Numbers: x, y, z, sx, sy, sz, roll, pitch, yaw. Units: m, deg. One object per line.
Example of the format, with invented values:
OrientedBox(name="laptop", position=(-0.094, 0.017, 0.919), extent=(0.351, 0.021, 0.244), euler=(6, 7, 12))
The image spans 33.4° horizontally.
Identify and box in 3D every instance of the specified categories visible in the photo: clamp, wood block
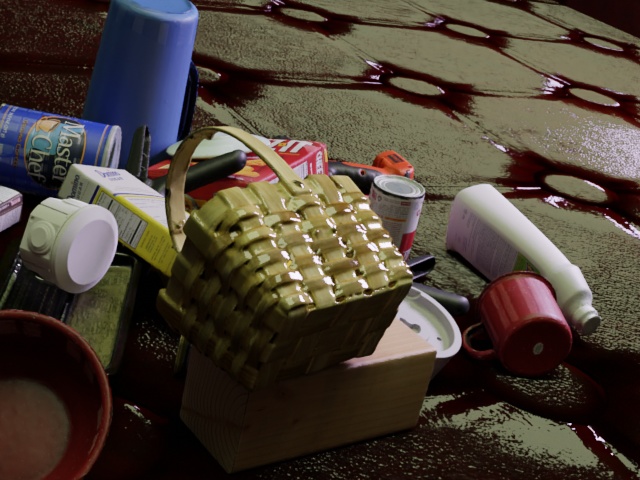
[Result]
OrientedBox(name="clamp", position=(0.085, 0.055, 1.228), extent=(0.171, 0.039, 0.120), euler=(-5, 23, -25))
OrientedBox(name="clamp", position=(-0.190, -0.053, 1.198), extent=(0.165, 0.036, 0.209), euler=(10, 47, 28))
OrientedBox(name="wood block", position=(-0.008, 0.128, 0.950), extent=(0.205, 0.090, 0.091), euler=(-6, 30, -37))

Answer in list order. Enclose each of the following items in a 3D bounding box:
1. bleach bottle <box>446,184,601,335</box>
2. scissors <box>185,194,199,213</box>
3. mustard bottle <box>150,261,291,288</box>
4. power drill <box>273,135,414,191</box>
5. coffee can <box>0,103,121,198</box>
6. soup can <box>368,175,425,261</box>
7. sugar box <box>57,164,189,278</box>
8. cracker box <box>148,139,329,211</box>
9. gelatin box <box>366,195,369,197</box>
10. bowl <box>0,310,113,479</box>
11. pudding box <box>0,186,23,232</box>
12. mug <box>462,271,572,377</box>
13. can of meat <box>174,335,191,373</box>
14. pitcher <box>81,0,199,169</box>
OrientedBox(name="bleach bottle", position=(0.252, 0.035, 1.311), extent=(0.068, 0.103, 0.251), euler=(-15, 41, -24))
OrientedBox(name="scissors", position=(-0.226, -0.034, 1.234), extent=(0.202, 0.016, 0.096), euler=(23, 65, 21))
OrientedBox(name="mustard bottle", position=(-0.110, 0.035, 1.142), extent=(0.192, 0.058, 0.096), euler=(18, 32, 11))
OrientedBox(name="power drill", position=(0.026, -0.103, 1.532), extent=(0.187, 0.057, 0.184), euler=(3, 22, -19))
OrientedBox(name="coffee can", position=(-0.318, -0.100, 1.278), extent=(0.140, 0.103, 0.103), euler=(11, 24, -4))
OrientedBox(name="soup can", position=(0.087, -0.022, 1.322), extent=(0.068, 0.102, 0.068), euler=(10, 25, -5))
OrientedBox(name="sugar box", position=(-0.172, -0.016, 1.082), extent=(0.176, 0.048, 0.093), euler=(31, 12, 24))
OrientedBox(name="cracker box", position=(-0.105, -0.074, 1.330), extent=(0.164, 0.072, 0.213), euler=(7, 21, 23))
OrientedBox(name="gelatin box", position=(0.076, -0.032, 1.427), extent=(0.073, 0.030, 0.089), euler=(2, 26, -24))
OrientedBox(name="bowl", position=(-0.234, 0.136, 0.798), extent=(0.162, 0.055, 0.162), euler=(2, 63, -4))
OrientedBox(name="pudding box", position=(-0.401, -0.039, 1.180), extent=(0.113, 0.039, 0.090), euler=(17, 25, 12))
OrientedBox(name="mug", position=(0.211, 0.097, 1.154), extent=(0.117, 0.093, 0.081), euler=(-18, 31, 4))
OrientedBox(name="can of meat", position=(-0.086, 0.095, 1.023), extent=(0.084, 0.057, 0.102), euler=(15, 23, -1))
OrientedBox(name="pitcher", position=(-0.225, -0.197, 1.369), extent=(0.145, 0.243, 0.149), euler=(13, 29, -10))
